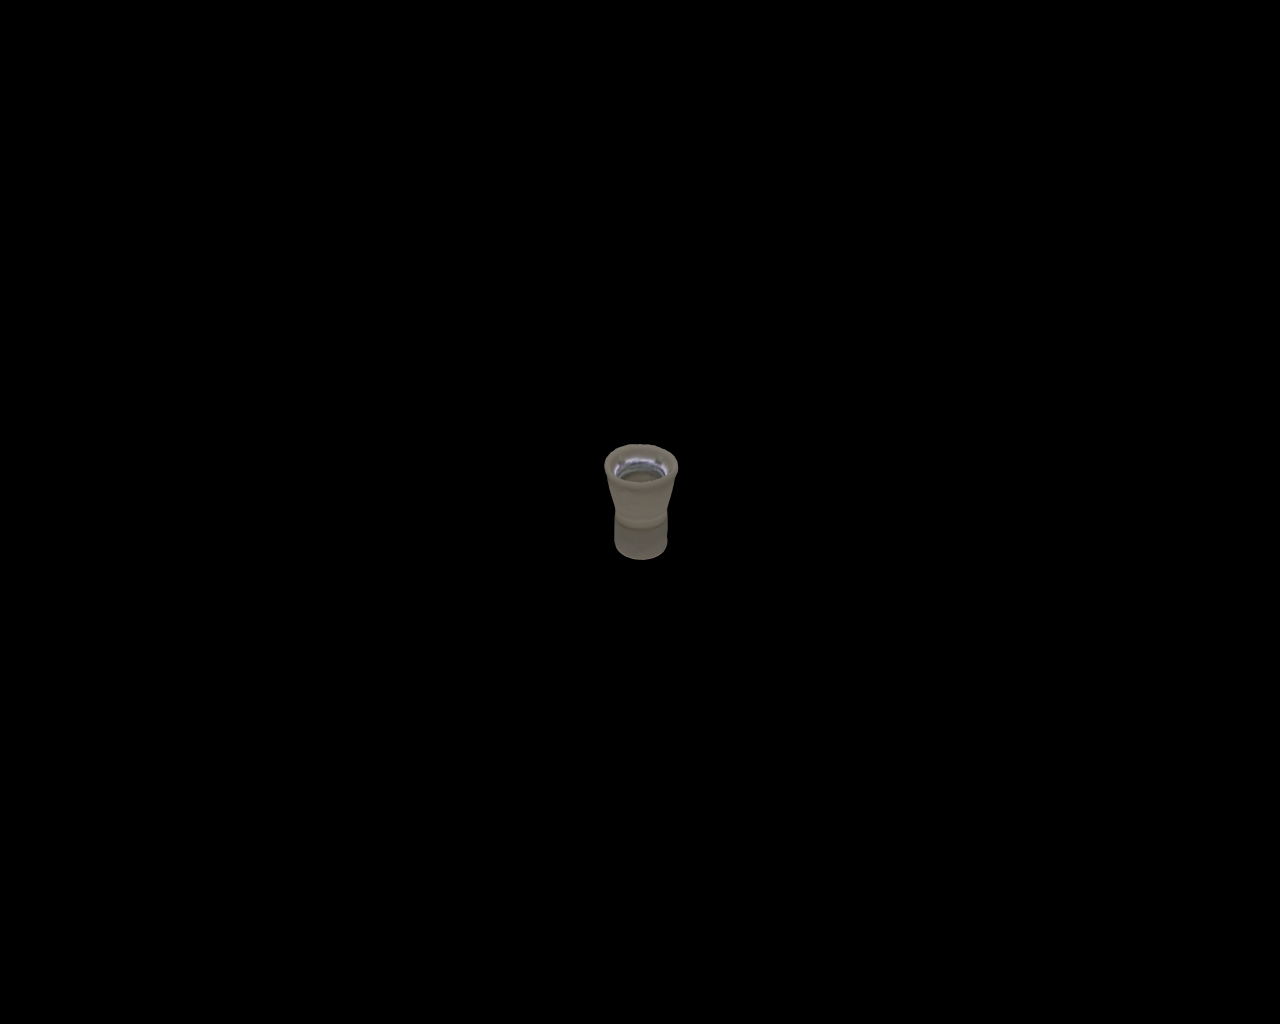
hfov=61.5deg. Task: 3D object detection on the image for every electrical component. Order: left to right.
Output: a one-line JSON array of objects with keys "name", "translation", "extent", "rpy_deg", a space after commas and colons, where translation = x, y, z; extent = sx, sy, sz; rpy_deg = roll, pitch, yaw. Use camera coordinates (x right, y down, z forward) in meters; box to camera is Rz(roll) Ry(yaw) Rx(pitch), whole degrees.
[{"name": "electrical component", "translation": [0.001, -0.003, 0.650], "extent": [0.044, 0.065, 0.044], "rpy_deg": [0, 34, 0]}]
